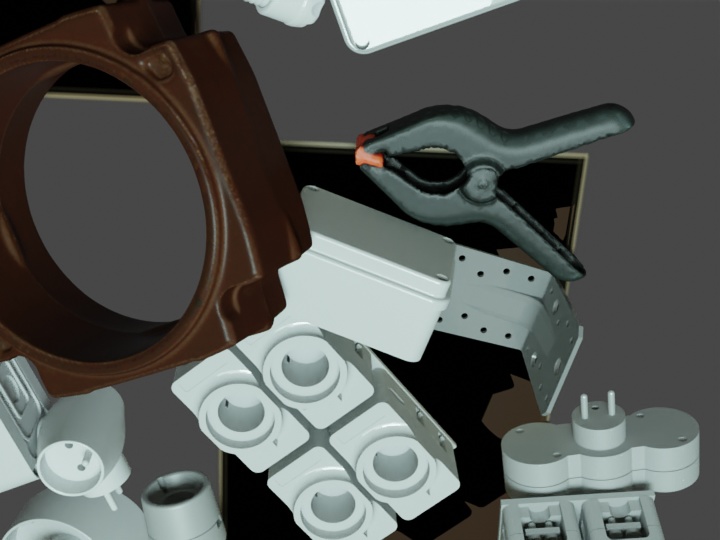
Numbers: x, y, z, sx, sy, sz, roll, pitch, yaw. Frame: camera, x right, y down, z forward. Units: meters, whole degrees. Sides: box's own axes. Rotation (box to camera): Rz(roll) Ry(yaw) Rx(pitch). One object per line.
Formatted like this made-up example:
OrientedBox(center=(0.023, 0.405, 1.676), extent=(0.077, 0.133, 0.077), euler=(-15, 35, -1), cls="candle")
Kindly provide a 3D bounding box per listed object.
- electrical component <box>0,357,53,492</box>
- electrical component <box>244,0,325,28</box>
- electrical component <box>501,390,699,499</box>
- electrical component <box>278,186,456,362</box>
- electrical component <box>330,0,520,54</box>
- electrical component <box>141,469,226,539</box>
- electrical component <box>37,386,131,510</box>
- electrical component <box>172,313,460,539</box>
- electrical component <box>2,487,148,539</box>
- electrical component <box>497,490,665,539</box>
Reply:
OrientedBox(center=(-0.256, 0.088, 0.715), extent=(0.057, 0.078, 0.113), euler=(-20, 113, 6), cls="electrical component")
OrientedBox(center=(-0.052, -0.164, 0.623), extent=(0.061, 0.035, 0.035), euler=(13, 115, -31), cls="electrical component")
OrientedBox(center=(0.168, 0.117, 0.756), extent=(0.138, 0.052, 0.073), euler=(-8, 115, 2), cls="electrical component")
OrientedBox(center=(0.000, 0.000, 0.676), extent=(0.113, 0.078, 0.057), euler=(21, 115, -1), cls="electrical component")
OrientedBox(center=(0.035, -0.179, 0.615), extent=(0.113, 0.057, 0.078), euler=(-18, 114, 6), cls="electrical component")
OrientedBox(center=(-0.128, 0.176, 0.773), extent=(0.055, 0.055, 0.047), euler=(-9, 111, 2), cls="electrical component")
OrientedBox(center=(-0.183, 0.128, 0.736), extent=(0.044, 0.077, 0.079), euler=(-18, 114, 7), cls="electrical component")
OrientedBox(center=(-0.028, 0.104, 0.739), extent=(0.105, 0.060, 0.186), euler=(-36, 111, 14), cls="electrical component")
OrientedBox(center=(-0.211, 0.207, 0.792), extent=(0.099, 0.064, 0.099), euler=(4, 112, 11), cls="electrical component")
OrientedBox(center=(0.154, 0.242, 0.777), extent=(0.105, 0.060, 0.186), euler=(-4, 133, 0), cls="electrical component")
